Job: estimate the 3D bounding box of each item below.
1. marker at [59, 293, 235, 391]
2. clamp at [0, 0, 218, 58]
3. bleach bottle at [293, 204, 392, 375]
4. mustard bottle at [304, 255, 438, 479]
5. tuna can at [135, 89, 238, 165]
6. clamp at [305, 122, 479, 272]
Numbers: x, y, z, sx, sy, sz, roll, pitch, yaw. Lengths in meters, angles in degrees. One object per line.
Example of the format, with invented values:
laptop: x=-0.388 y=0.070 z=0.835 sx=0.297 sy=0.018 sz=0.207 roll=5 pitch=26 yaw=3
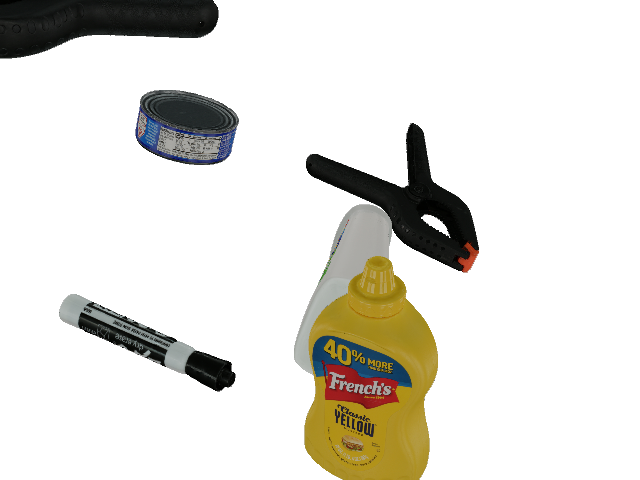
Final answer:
marker: x=-0.104 y=0.062 z=0.643 sx=0.121 sy=0.020 sz=0.020 roll=21 pitch=7 yaw=21
clamp: x=-0.159 y=-0.142 z=0.625 sx=0.171 sy=0.039 sz=0.120 roll=-11 pitch=31 yaw=-28
bleach bottle: x=0.031 y=0.033 z=1.017 sx=0.068 sy=0.103 sz=0.250 roll=20 pitch=21 yaw=-1
mustard bottle: x=0.038 y=0.095 z=0.785 sx=0.096 sy=0.192 sz=0.058 roll=19 pitch=37 yaw=23
tuna can: x=-0.115 y=-0.097 z=0.919 sx=0.086 sy=0.034 sz=0.086 roll=12 pitch=26 yaw=-6
clamp: x=0.091 y=-0.044 z=1.170 sx=0.164 sy=0.210 sz=0.036 roll=-15 pitch=-37 yaw=-28
